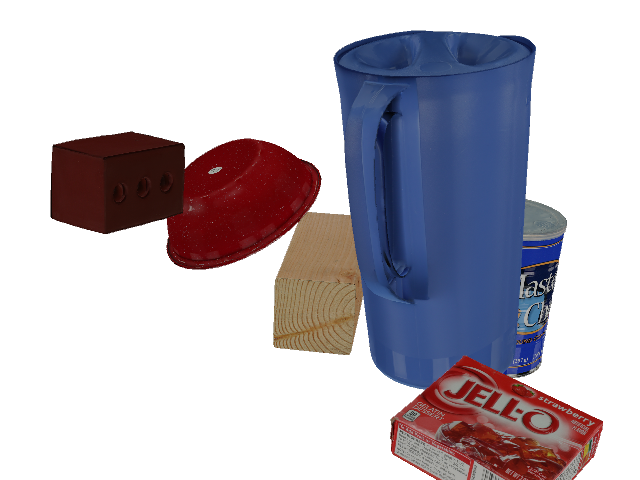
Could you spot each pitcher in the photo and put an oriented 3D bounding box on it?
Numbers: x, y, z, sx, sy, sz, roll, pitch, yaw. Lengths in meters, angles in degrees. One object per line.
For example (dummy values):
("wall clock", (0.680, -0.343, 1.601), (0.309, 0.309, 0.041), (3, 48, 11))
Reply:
("pitcher", (0.077, -0.017, 0.743), (0.149, 0.243, 0.145), (-10, 23, -12))

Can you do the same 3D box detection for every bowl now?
("bowl", (-0.083, -0.045, 0.985), (0.162, 0.055, 0.162), (-22, 31, 13))

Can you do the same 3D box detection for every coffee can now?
("coffee can", (0.162, 0.040, 0.975), (0.103, 0.140, 0.103), (5, 21, -2))

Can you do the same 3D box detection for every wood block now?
("wood block", (0.006, 0.045, 1.267), (0.091, 0.090, 0.206), (5, 23, 5))

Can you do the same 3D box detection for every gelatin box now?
("gelatin box", (0.093, 0.104, 0.570), (0.089, 0.030, 0.073), (25, 38, 31))

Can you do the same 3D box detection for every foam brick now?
("foam brick", (-0.138, -0.041, 0.727), (0.051, 0.053, 0.078), (16, 22, 32))
